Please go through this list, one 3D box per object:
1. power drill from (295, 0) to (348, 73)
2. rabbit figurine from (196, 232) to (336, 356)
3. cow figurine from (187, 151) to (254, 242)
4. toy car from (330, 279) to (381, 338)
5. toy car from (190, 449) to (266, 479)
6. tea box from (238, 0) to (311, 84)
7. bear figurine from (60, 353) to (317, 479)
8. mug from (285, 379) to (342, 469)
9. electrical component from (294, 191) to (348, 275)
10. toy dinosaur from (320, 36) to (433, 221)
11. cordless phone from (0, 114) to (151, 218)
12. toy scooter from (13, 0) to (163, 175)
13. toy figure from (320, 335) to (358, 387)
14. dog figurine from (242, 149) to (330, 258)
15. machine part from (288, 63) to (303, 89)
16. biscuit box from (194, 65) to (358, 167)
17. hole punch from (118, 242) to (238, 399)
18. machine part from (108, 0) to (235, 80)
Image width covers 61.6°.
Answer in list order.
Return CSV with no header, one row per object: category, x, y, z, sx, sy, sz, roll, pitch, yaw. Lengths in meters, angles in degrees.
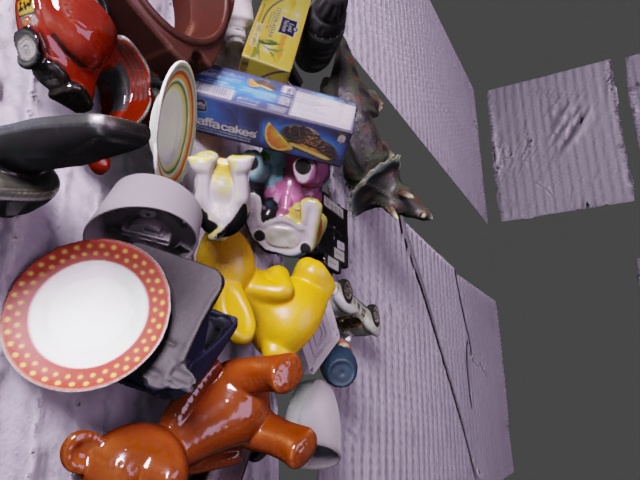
power drill,-0.009,-0.392,0.856,0.232,0.086,0.207,115,-44,-73
rabbit figurine,-0.089,0.065,0.647,0.173,0.122,0.162,52,46,-22
cow figurine,-0.109,-0.052,0.612,0.167,0.068,0.098,-132,-138,-78
toy car,0.038,0.116,0.884,0.201,0.074,0.056,43,46,-51
toy car,-0.114,0.263,0.568,0.089,0.053,0.202,40,42,-24
tea box,-0.068,-0.266,0.758,0.098,0.068,0.169,121,-17,-56
bear figurine,-0.113,0.183,0.486,0.196,0.132,0.120,-22,106,-52
mug,-0.003,0.259,0.757,0.109,0.081,0.107,50,31,-38
electrical component,-0.002,-0.003,0.864,0.114,0.058,0.134,33,54,-53
toy dinosaur,0.064,-0.199,0.944,0.192,0.131,0.404,-58,125,-82
cordless phone,-0.213,-0.057,0.334,0.146,0.184,0.088,2,85,-63
toy scooter,-0.209,-0.141,0.490,0.183,0.075,0.135,55,37,-49
toy figure,0.028,0.183,0.835,0.058,0.064,0.154,44,1,-3
dog figurine,-0.029,-0.093,0.785,0.219,0.109,0.191,-59,148,-65
machine part,-0.058,-0.236,0.848,0.084,0.039,0.139,66,29,-43
biscuit box,-0.060,-0.150,0.650,0.062,0.203,0.059,107,-5,-52
hole punch,-0.147,0.080,0.489,0.092,0.142,0.116,87,26,-58
machine part,-0.184,-0.287,0.570,0.200,0.087,0.201,49,42,-47
